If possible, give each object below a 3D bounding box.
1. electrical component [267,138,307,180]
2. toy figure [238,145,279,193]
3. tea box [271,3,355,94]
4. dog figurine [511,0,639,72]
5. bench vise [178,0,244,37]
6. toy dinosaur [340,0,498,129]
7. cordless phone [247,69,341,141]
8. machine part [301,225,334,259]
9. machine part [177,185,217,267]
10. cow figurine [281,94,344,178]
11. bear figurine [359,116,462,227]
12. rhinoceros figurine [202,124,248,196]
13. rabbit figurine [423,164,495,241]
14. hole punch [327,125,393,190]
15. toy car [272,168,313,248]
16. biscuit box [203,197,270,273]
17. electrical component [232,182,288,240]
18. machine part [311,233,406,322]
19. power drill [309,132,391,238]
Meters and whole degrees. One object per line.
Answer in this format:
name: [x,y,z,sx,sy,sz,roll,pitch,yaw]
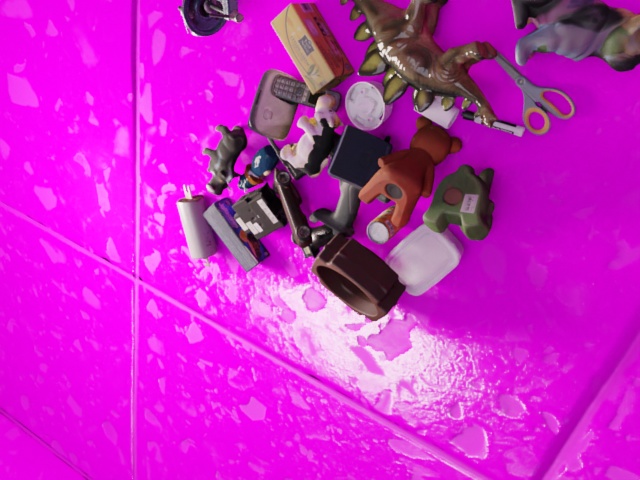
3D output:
electrical component: [-0.071,-0.197,1.242,0.048,0.075,0.119,-32,90,4]
toy figure: [-0.153,-0.171,1.322,0.058,0.064,0.154,22,139,-26]
tea box: [-0.013,-0.394,1.104,0.068,0.098,0.169,-27,94,38]
dog figurine: [0.424,-0.355,0.844,0.219,0.108,0.191,-1,109,28]
bench vise: [-0.244,-0.533,1.156,0.241,0.129,0.223,38,137,34]
toy dinosaur: [0.158,-0.363,0.988,0.198,0.105,0.471,-48,66,33]
cordless phone: [-0.054,-0.282,1.179,0.184,0.088,0.146,17,89,9]
machine part: [-0.003,-0.004,1.320,0.139,0.039,0.084,-26,88,40]
machine part: [-0.340,-0.036,1.491,0.079,0.079,0.243,2,112,31]
cow figurine: [-0.002,-0.216,1.126,0.098,0.068,0.167,43,119,14]
bear figurine: [0.182,-0.143,1.060,0.120,0.196,0.132,35,146,6]
rhinoceros figurine: [-0.232,-0.197,1.332,0.112,0.073,0.190,50,126,25]
rabbit figurine: [0.285,-0.064,1.051,0.121,0.170,0.159,0,70,30]
hole punch: [0.080,-0.164,1.094,0.116,0.092,0.142,21,91,4]
toy car: [-0.064,-0.078,1.280,0.089,0.053,0.202,124,127,-78]
biscuit box: [-0.224,-0.016,1.438,0.063,0.059,0.202,-36,91,40]
electrical component: [-0.154,-0.069,1.358,0.134,0.058,0.114,-21,110,37]
machine part: [0.084,0.086,1.218,0.201,0.087,0.201,40,162,5]
power drill: [0.050,-0.122,1.211,0.232,0.086,0.207,33,118,12]
